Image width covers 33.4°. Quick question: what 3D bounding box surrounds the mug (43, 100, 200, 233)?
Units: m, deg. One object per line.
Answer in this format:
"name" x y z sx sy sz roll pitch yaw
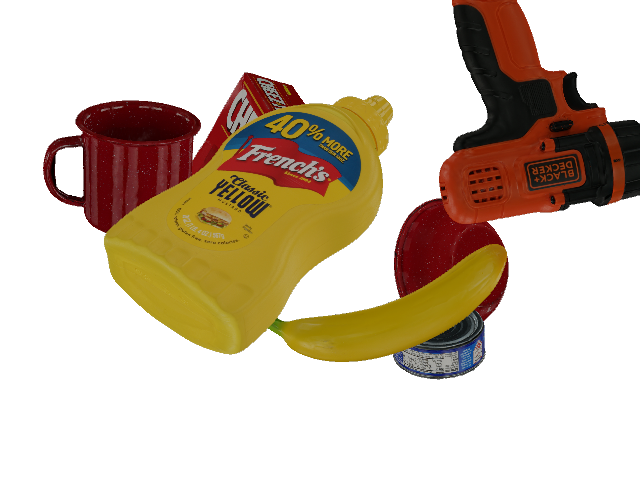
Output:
"mug" -0.151 -0.053 0.812 0.117 0.081 0.093 -4 28 -20

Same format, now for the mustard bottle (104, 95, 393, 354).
"mustard bottle" -0.021 -0.025 0.596 0.096 0.058 0.191 28 53 27

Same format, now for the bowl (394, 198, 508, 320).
"bowl" 0.159 0.030 1.188 0.161 0.162 0.055 0 -5 -39

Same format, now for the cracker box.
"cracker box" -0.076 -0.035 1.079 0.071 0.214 0.164 10 35 -38

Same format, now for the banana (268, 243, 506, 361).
"banana" 0.057 0.051 0.796 0.197 0.070 0.037 -15 -35 -8

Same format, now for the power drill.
"power drill" 0.155 -0.113 0.680 0.184 0.187 0.057 -11 -1 -4

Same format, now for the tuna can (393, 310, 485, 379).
"tuna can" 0.109 0.090 0.986 0.086 0.034 0.086 -4 27 2
